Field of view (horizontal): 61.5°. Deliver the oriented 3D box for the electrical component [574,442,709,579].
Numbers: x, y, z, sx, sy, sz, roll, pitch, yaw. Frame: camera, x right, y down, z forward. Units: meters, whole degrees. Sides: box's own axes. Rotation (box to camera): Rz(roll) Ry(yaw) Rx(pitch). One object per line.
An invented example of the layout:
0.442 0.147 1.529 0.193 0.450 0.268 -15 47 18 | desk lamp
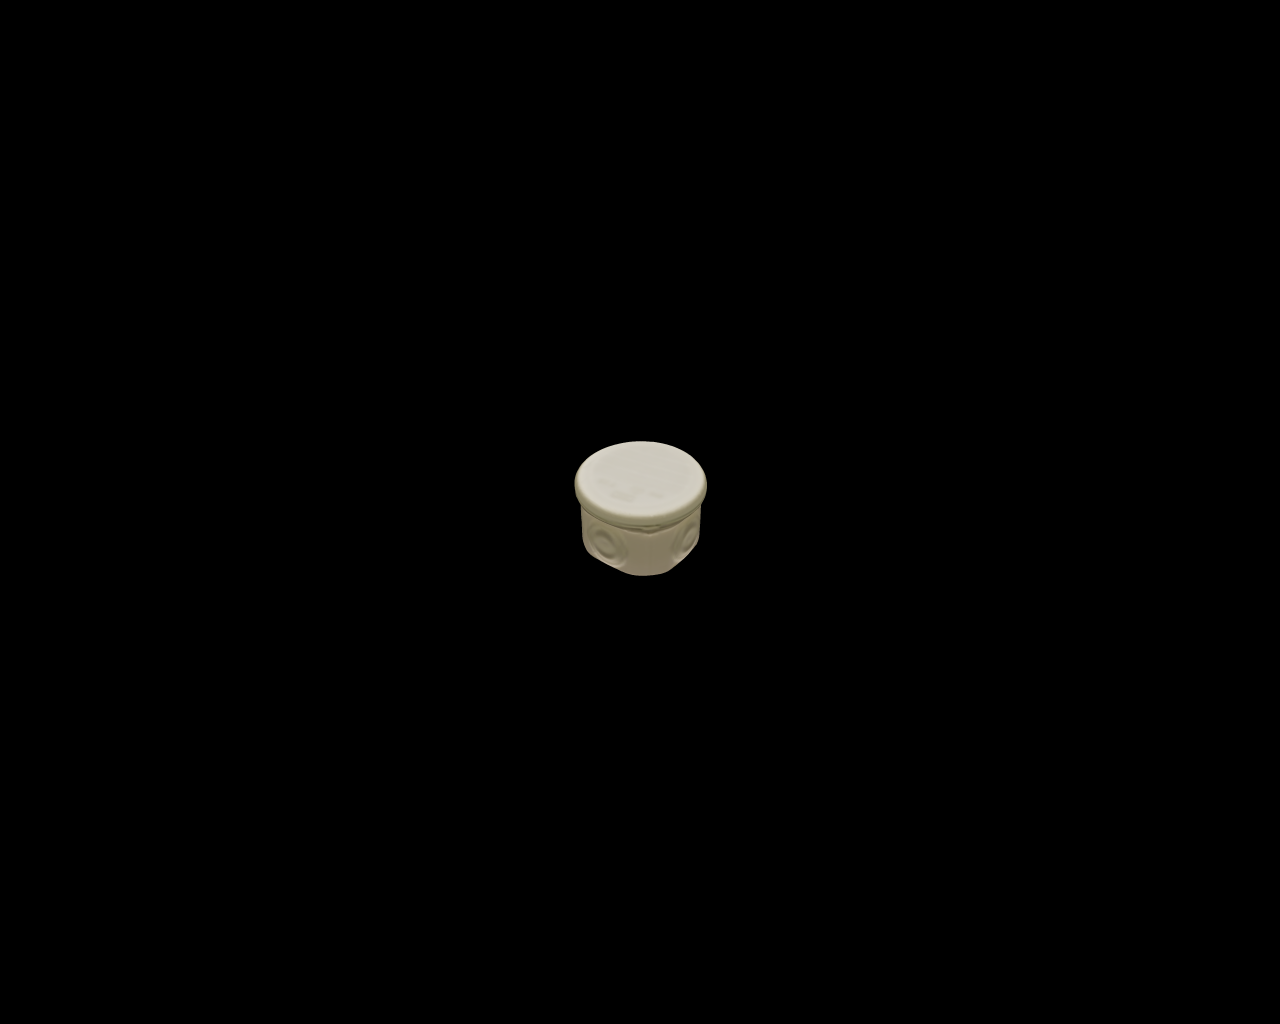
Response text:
0.001 -0.003 0.650 0.080 0.050 0.080 0 38 0 | electrical component
